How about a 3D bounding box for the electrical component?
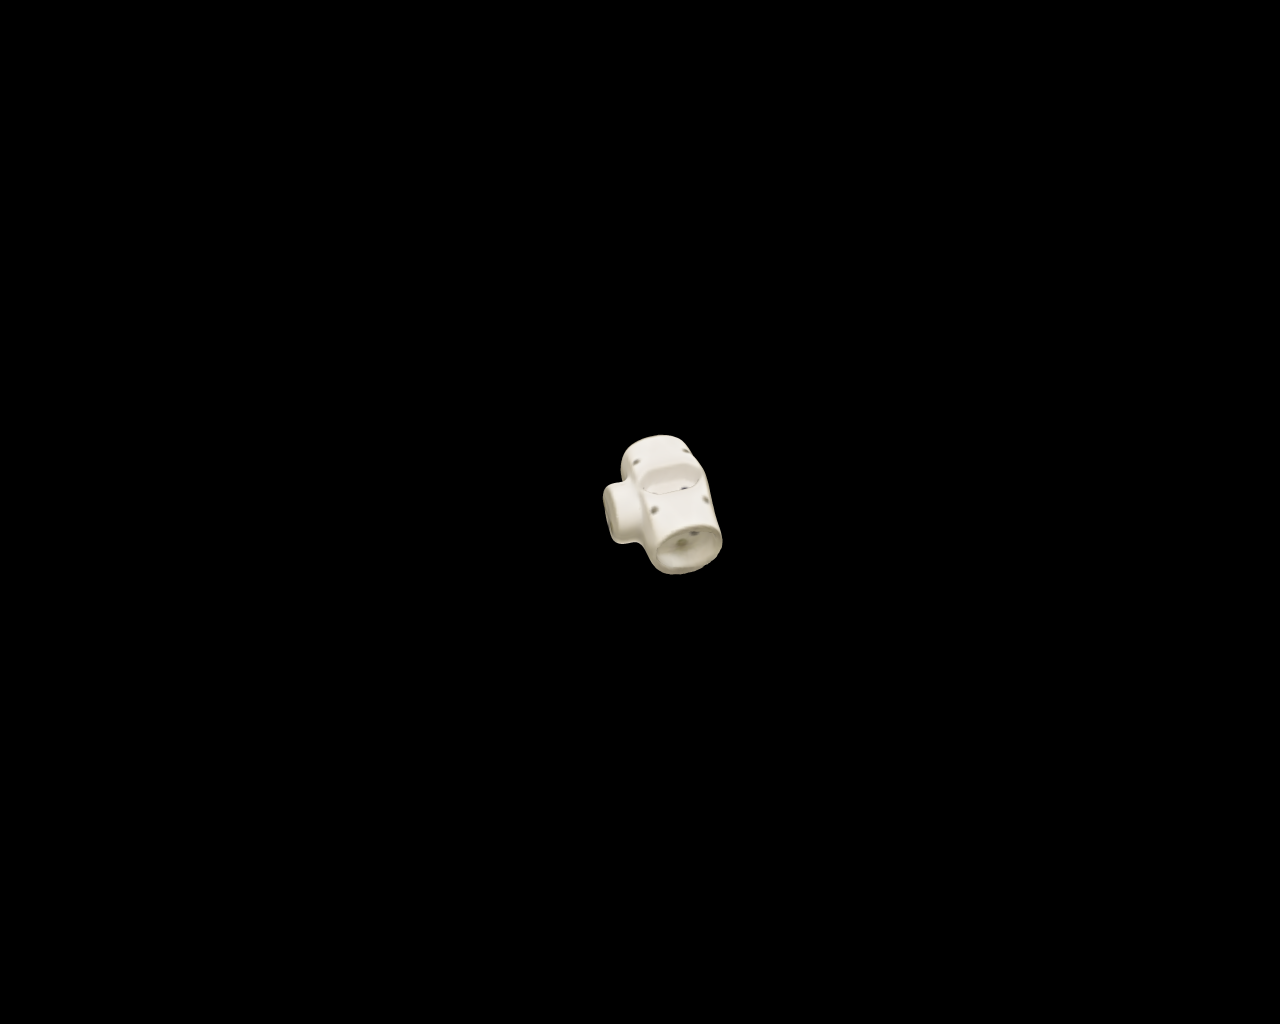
[{"bbox_3d":[0.001,-0.003,0.650,0.079,0.077,0.043,-11,-39,-9],"label":"electrical component"}]
